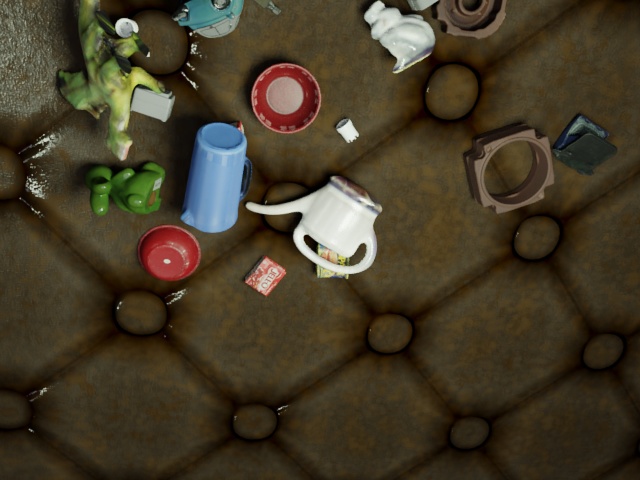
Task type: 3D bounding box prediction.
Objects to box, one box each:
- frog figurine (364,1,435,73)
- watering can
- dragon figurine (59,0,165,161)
[{"bbox_3d":[0.181,-0.469,1.151,0.139,0.122,0.158,-37,106,-27],"label":"frog figurine"},{"bbox_3d":[0.004,-0.065,1.288,0.348,0.104,0.223,34,95,0],"label":"watering can"},{"bbox_3d":[-0.483,-0.367,1.089,0.240,0.123,0.409,-24,94,27],"label":"dragon figurine"}]
